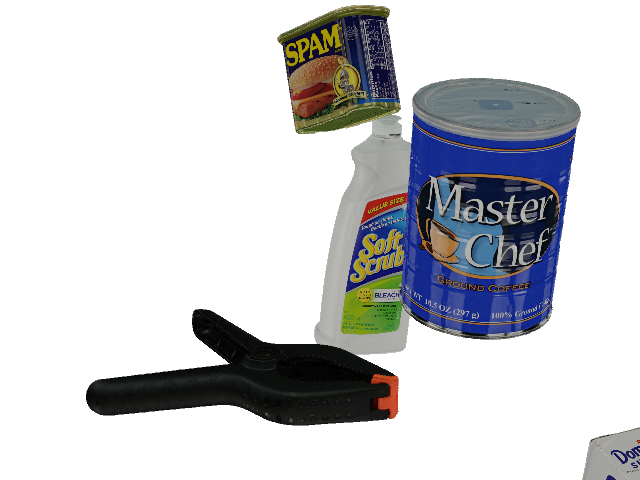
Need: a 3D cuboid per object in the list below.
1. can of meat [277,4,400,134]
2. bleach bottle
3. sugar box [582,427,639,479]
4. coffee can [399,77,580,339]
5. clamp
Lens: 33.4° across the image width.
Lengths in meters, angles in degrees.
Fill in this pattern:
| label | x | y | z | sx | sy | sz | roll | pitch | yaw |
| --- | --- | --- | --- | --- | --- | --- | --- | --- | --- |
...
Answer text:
| label | x | y | z | sx | sy | sz | roll | pitch | yaw |
| --- | --- | --- | --- | --- | --- | --- | --- | --- | --- |
| can of meat | 0.016 | -0.139 | 0.885 | 0.057 | 0.084 | 0.102 | -6 | -4 | -42 |
| bleach bottle | 0.052 | -0.007 | 1.123 | 0.102 | 0.251 | 0.068 | 0 | 18 | -12 |
| sugar box | 0.184 | 0.177 | 0.501 | 0.048 | 0.093 | 0.176 | -9 | 29 | -21 |
| coffee can | 0.106 | -0.022 | 0.686 | 0.103 | 0.140 | 0.103 | 1 | 25 | -1 |
| clamp | -0.042 | 0.094 | 0.781 | 0.210 | 0.036 | 0.164 | 4 | 19 | 15 |
